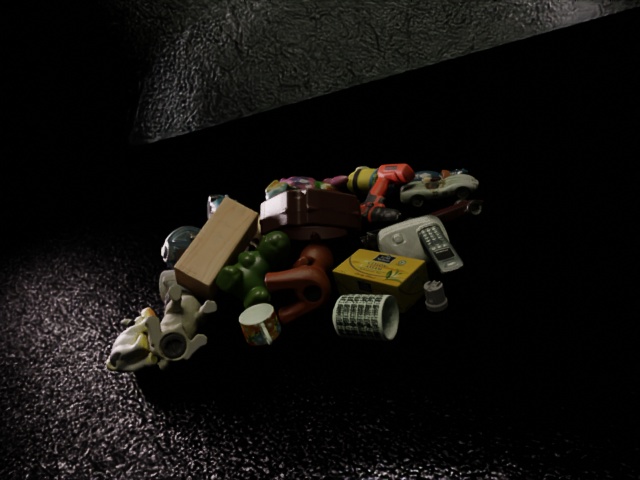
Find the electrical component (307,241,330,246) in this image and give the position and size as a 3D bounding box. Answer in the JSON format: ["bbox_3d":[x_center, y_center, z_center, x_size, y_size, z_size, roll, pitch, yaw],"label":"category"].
[{"bbox_3d":[-0.003,-0.004,1.367,0.063,0.021,0.094,-15,24,2],"label":"electrical component"}]

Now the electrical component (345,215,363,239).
[{"bbox_3d":[0.057,-0.065,1.360,0.047,0.074,0.119,14,29,-31],"label":"electrical component"}]

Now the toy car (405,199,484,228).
[{"bbox_3d":[0.286,-0.049,1.249,0.202,0.053,0.089,-19,5,-8],"label":"toy car"}]

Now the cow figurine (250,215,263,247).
[{"bbox_3d":[-0.160,-0.033,1.394,0.195,0.127,0.085,14,41,30],"label":"cow figurine"}]

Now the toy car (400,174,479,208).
[{"bbox_3d":[0.309,-0.131,1.397,0.202,0.056,0.073,-10,26,15],"label":"toy car"}]

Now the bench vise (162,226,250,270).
[{"bbox_3d":[-0.297,0.023,1.349,0.223,0.128,0.241,-9,12,-29],"label":"bench vise"}]

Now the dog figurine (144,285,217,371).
[{"bbox_3d":[-0.297,0.182,1.114,0.172,0.121,0.190,-57,10,-20],"label":"dog figurine"}]

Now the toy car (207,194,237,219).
[{"bbox_3d":[-0.268,-0.072,1.581,0.103,0.109,0.162,-9,29,-27],"label":"toy car"}]

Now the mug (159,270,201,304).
[{"bbox_3d":[-0.312,0.101,1.250,0.107,0.109,0.081,-6,61,1],"label":"mug"}]

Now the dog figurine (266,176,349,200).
[{"bbox_3d":[-0.024,-0.128,1.529,0.219,0.108,0.191,-3,14,19],"label":"dog figurine"}]

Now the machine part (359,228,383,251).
[{"bbox_3d":[0.136,-0.006,1.241,0.084,0.039,0.139,-4,10,24],"label":"machine part"}]

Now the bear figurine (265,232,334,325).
[{"bbox_3d":[-0.034,0.070,1.123,0.132,0.120,0.196,-18,23,5],"label":"bear figurine"}]

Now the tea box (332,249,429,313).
[{"bbox_3d":[0.121,0.078,1.070,0.170,0.068,0.098,8,35,43],"label":"tea box"}]

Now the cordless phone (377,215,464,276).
[{"bbox_3d":[0.205,0.033,1.099,0.147,0.088,0.184,-17,29,-1],"label":"cordless phone"}]

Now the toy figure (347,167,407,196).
[{"bbox_3d":[0.156,-0.165,1.535,0.089,0.082,0.180,-32,31,-34],"label":"toy figure"}]

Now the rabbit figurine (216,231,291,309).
[{"bbox_3d":[-0.115,0.054,1.165,0.170,0.121,0.159,-50,-3,13],"label":"rabbit figurine"}]

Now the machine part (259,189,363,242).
[{"bbox_3d":[-0.021,-0.054,1.227,0.201,0.087,0.201,3,-10,-31],"label":"machine part"}]

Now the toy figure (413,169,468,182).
[{"bbox_3d":[0.323,-0.164,1.458,0.155,0.057,0.064,-3,34,16],"label":"toy figure"}]

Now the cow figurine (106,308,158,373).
[{"bbox_3d":[-0.385,0.209,1.116,0.098,0.068,0.167,-23,24,0],"label":"cow figurine"}]
